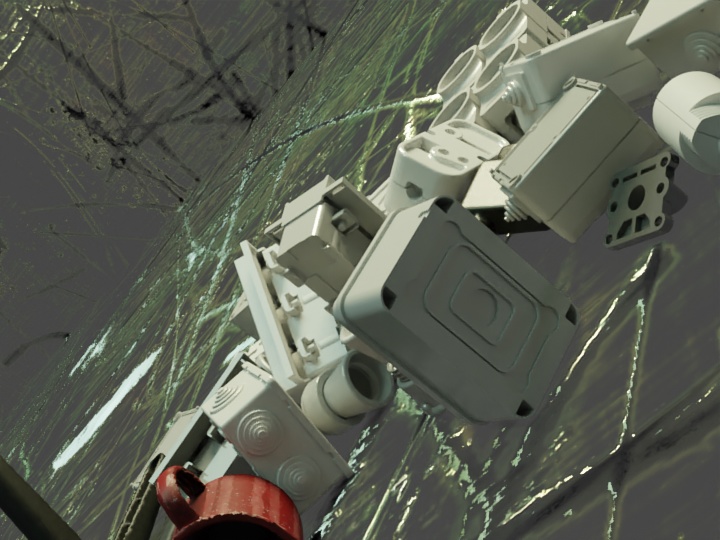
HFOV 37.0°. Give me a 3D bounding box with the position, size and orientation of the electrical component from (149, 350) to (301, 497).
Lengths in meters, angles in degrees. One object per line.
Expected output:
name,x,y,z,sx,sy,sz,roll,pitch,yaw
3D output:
electrical component,-0.098,0.137,0.849,0.063,0.078,0.121,20,69,42

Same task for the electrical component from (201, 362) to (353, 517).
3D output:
electrical component,-0.060,0.115,0.734,0.048,0.099,0.100,-41,12,-12

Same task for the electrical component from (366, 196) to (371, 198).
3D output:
electrical component,-0.016,-0.052,1.049,0.052,0.074,0.138,-53,14,-5

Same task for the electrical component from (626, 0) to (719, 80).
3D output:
electrical component,0.220,-0.164,0.645,0.099,0.048,0.100,-58,16,-23

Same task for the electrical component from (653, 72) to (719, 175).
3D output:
electrical component,0.182,-0.072,0.549,0.043,0.043,0.081,-48,15,16

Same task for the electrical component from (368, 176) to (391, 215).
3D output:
electrical component,0.031,-0.031,0.887,0.109,0.056,0.108,-43,17,31

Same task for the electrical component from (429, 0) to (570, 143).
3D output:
electrical component,0.118,-0.150,0.900,0.105,0.060,0.186,-44,16,29

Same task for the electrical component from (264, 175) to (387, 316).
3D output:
electrical component,0.000,0.000,0.763,0.079,0.121,0.063,-31,32,34

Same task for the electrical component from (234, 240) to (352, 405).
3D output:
electrical component,-0.043,0.036,0.822,0.063,0.078,0.121,-28,59,10

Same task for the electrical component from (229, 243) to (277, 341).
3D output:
electrical component,-0.075,0.018,1.097,0.078,0.057,0.113,-40,19,40

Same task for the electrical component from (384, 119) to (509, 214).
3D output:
electrical component,0.063,-0.065,0.790,0.095,0.054,0.059,-31,-36,-48

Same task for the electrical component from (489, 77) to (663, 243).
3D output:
electrical component,0.127,-0.060,0.650,0.096,0.061,0.061,-49,13,7

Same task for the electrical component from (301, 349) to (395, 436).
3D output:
electrical component,-0.009,0.086,0.752,0.055,0.045,0.045,-40,18,40

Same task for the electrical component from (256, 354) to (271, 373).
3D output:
electrical component,-0.087,0.108,0.938,0.055,0.045,0.045,-51,14,3

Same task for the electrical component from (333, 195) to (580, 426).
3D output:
electrical component,0.051,0.024,0.580,0.078,0.113,0.057,-58,19,-24

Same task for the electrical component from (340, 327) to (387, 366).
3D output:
electrical component,0.025,0.047,0.697,0.044,0.065,0.044,-48,15,17

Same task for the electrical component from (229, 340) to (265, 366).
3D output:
electrical component,-0.088,0.087,0.994,0.055,0.048,0.066,-38,18,20

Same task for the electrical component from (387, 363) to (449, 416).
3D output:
electrical component,0.037,0.055,0.651,0.048,0.062,0.048,-47,15,17

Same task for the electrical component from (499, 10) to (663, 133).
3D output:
electrical component,0.140,-0.121,0.707,0.096,0.061,0.062,-24,10,-8

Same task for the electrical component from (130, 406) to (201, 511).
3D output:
electrical component,-0.144,0.166,0.942,0.096,0.061,0.062,-58,16,-25
